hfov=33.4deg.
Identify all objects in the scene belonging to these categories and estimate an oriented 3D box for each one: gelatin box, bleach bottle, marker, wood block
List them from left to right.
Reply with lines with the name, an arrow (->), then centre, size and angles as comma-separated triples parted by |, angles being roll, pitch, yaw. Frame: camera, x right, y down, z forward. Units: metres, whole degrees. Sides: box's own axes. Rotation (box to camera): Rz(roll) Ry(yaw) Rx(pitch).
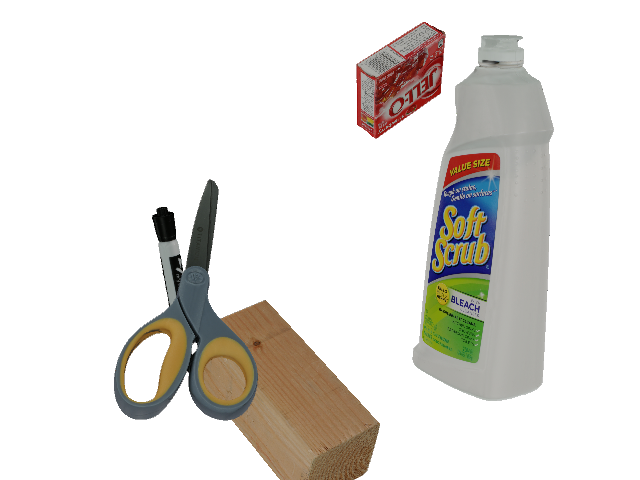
marker -> -0.126, 0.031, 0.920 | 0.020, 0.121, 0.020 | -8, 13, 2
wood block -> -0.039, 0.172, 1.158 | 0.090, 0.090, 0.206 | -22, 50, -31
gelatin box -> 0.073, -0.145, 0.964 | 0.089, 0.073, 0.030 | -35, 58, -25
bleach bottle -> 0.118, -0.019, 0.761 | 0.067, 0.251, 0.103 | -10, 18, -32

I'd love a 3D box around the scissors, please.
scissors -> -0.067, 0.040, 0.699 | 0.096, 0.201, 0.016 | 21, -42, 5
